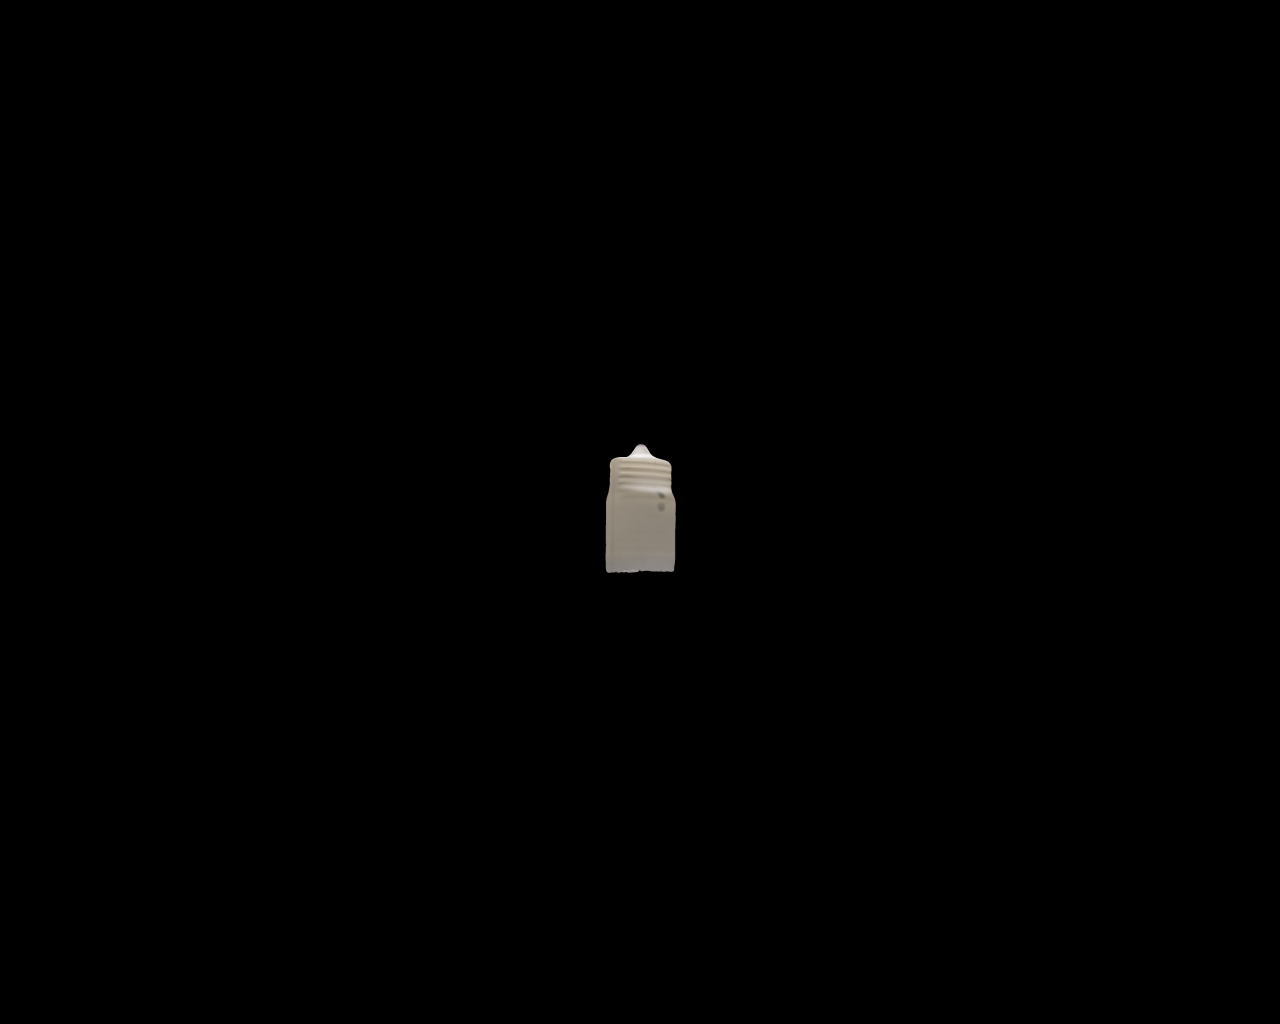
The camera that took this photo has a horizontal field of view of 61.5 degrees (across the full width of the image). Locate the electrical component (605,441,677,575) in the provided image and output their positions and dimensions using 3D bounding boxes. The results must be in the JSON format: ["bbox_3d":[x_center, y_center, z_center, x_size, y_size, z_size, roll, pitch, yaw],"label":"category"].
[{"bbox_3d":[0.001,-0.003,0.650,0.043,0.081,0.043,0,-4,0],"label":"electrical component"}]
